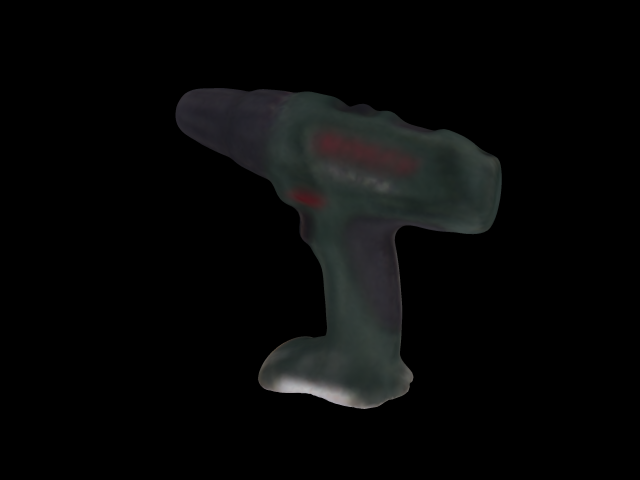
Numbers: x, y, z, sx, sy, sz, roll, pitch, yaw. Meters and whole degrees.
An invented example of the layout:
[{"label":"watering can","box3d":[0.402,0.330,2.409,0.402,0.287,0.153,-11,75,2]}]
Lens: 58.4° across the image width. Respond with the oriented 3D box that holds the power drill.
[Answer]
[{"label":"power drill","box3d":[0.004,0.001,0.400,0.229,0.208,0.076,5,15,18]}]
